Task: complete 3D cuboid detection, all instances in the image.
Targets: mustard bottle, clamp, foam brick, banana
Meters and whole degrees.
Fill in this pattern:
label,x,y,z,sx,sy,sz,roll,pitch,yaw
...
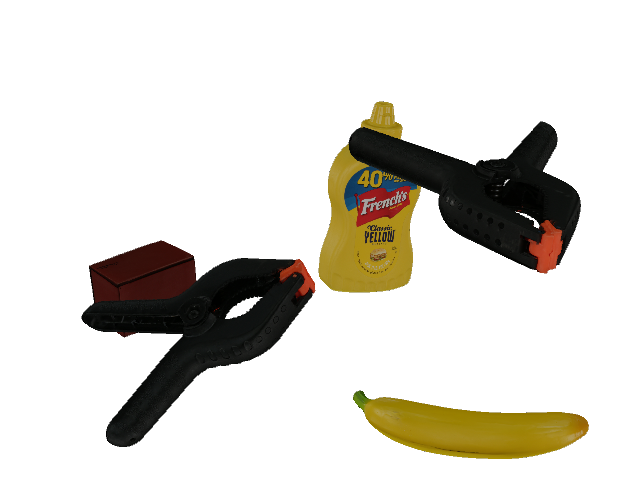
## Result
label,x,y,z,sx,sy,sz,roll,pitch,yaw
mustard bottle,0.054,-0.045,1.075,0.096,0.192,0.058,-2,21,-20
clamp,0.110,-0.038,0.742,0.164,0.036,0.210,-1,27,-5
foam brick,-0.154,0.040,0.930,0.078,0.051,0.053,-21,30,-34
clamp,-0.083,0.069,0.726,0.171,0.120,0.039,-21,-35,11
banana,0.122,0.150,0.873,0.198,0.037,0.069,8,28,6
